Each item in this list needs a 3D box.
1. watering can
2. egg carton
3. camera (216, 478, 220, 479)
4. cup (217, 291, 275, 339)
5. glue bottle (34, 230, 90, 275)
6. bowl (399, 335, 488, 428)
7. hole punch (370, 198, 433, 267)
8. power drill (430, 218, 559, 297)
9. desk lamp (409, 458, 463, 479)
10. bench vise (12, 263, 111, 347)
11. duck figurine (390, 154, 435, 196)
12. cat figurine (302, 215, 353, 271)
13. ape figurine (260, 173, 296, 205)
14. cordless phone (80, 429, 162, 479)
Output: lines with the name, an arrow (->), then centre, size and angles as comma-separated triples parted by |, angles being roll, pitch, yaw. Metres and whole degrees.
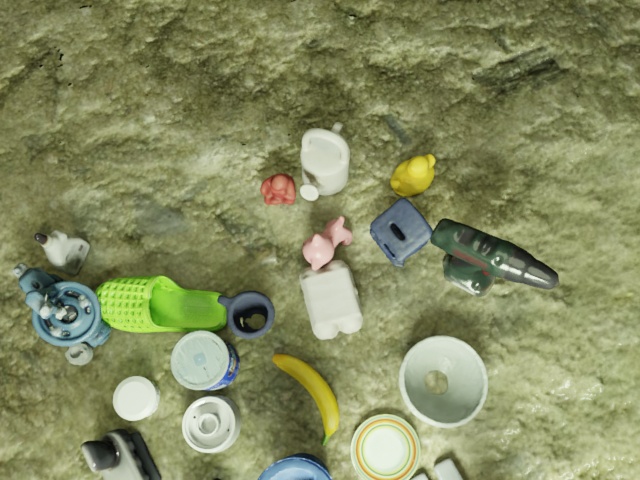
watering can -> 0.010, -0.161, 1.147 | 0.101, 0.194, 0.173 | -1, 74, 0
egg carton -> 0.024, 0.117, 1.134 | 0.107, 0.069, 0.150 | -15, 75, -4
camera -> -0.183, 0.518, 1.006 | 0.136, 0.101, 0.143 | 32, 77, 9
cup -> -0.142, 0.145, 1.113 | 0.117, 0.095, 0.092 | 25, 76, 7
glue bottle -> -0.506, 0.015, 1.110 | 0.037, 0.173, 0.078 | 20, 75, 6
bowl -> 0.228, 0.268, 1.088 | 0.167, 0.075, 0.167 | 0, 74, 0
hole punch -> 0.163, -0.014, 1.159 | 0.101, 0.091, 0.108 | -36, 77, -9
power drill -> 0.311, 0.044, 1.082 | 0.229, 0.208, 0.076 | 28, 76, 8
desk lamp -> 0.242, 0.491, 0.954 | 0.118, 0.213, 0.203 | -28, 76, -7
bench vise -> -0.507, 0.120, 1.057 | 0.207, 0.220, 0.121 | 21, 75, 6
duck figurine -> 0.198, -0.143, 1.198 | 0.104, 0.086, 0.077 | -33, 77, -8
cat figurine -> 0.010, 0.004, 1.141 | 0.067, 0.118, 0.128 | 37, 78, 10
ape figurine -> -0.083, -0.110, 1.186 | 0.077, 0.092, 0.076 | 37, 78, 10
cordless phone -> -0.358, 0.406, 0.994 | 0.094, 0.185, 0.147 | -34, 77, -9
